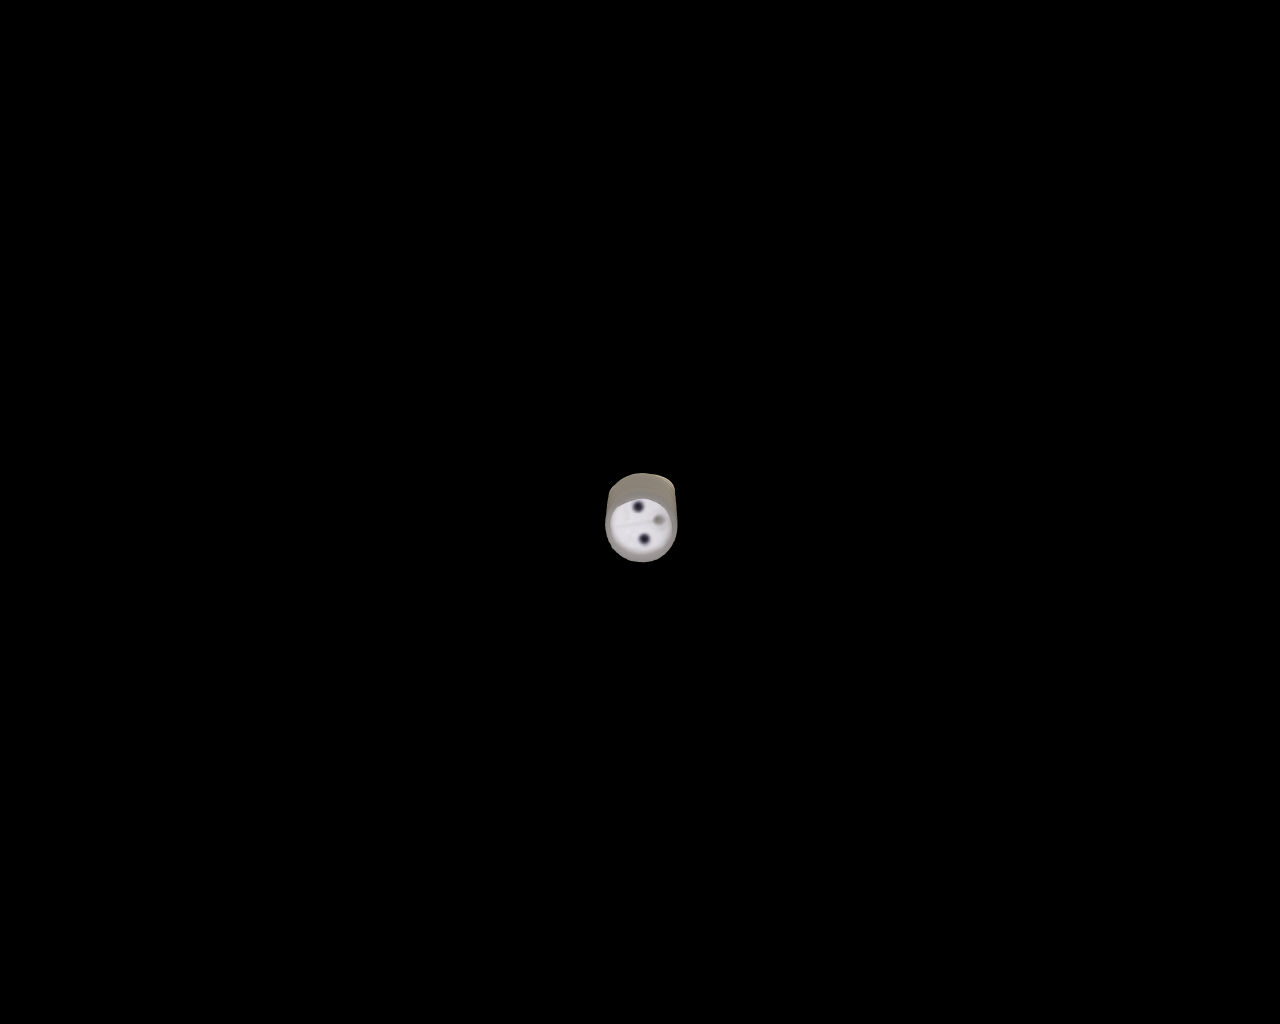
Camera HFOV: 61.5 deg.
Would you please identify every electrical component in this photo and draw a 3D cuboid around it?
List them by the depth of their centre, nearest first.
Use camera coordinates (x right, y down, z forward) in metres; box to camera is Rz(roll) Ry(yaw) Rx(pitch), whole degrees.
[{"bbox_3d":[0.001,-0.003,0.650,0.043,0.043,0.081,0,20,0],"label":"electrical component"}]
